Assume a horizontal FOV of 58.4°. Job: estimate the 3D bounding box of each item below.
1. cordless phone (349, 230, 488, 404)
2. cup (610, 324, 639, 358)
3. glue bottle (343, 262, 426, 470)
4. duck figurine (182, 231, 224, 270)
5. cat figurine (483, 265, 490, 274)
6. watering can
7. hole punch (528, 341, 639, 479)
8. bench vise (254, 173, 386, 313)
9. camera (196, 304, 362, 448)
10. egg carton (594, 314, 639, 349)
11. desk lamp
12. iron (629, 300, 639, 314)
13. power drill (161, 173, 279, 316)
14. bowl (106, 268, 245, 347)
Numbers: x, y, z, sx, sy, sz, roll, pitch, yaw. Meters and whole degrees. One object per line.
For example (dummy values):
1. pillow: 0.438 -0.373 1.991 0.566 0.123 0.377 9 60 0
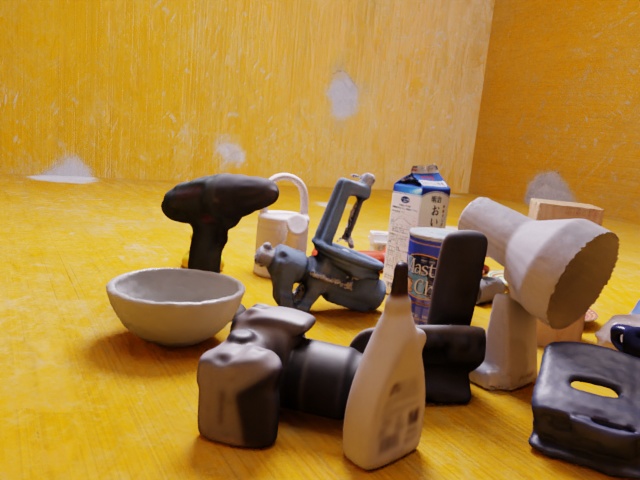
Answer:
1. cordless phone: 0.111 0.077 0.625 0.148 0.185 0.094 2 11 -19
2. cup: 0.357 0.147 0.618 0.092 0.095 0.117 1 11 -24
3. glue bottle: 0.061 0.103 0.488 0.078 0.173 0.037 -4 14 -41
4. duck figurine: -0.220 0.011 1.088 0.078 0.086 0.104 -2 13 -35
5. cat figurine: 0.351 0.013 1.287 0.127 0.118 0.067 12 12 33
6. watering can: -0.065 -0.028 1.081 0.101 0.194 0.172 -4 14 -41
7. hole punch: 0.258 0.154 0.538 0.108 0.091 0.101 10 11 24
8. bench vise: 0.015 0.006 0.867 0.208 0.220 0.121 -2 13 -36
9. camera: -0.026 0.122 0.539 0.136 0.101 0.143 8 11 16
10. egg carton: 0.452 0.143 0.760 0.150 0.069 0.107 2 11 -19
11. desk lamp: 0.225 0.064 0.676 0.118 0.213 0.202 -3 13 -38
12. iron: 0.580 0.098 0.874 0.119 0.141 0.257 3 11 -15
13. power drill: -0.147 0.004 0.822 0.228 0.208 0.076 14 14 40
14. bowl: -0.179 0.089 0.716 0.167 0.075 0.167 5 10 -1
